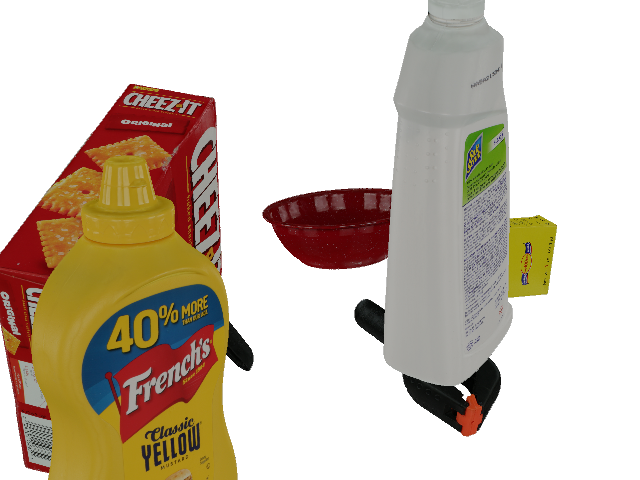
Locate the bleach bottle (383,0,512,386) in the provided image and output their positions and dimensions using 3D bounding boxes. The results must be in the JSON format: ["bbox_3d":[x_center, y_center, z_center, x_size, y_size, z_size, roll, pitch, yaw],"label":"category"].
[{"bbox_3d":[0.081,-0.037,0.649,0.068,0.251,0.102,16,36,26],"label":"bleach bottle"}]

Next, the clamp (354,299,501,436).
[{"bbox_3d":[0.110,0.095,0.889,0.120,0.039,0.171,-11,35,-15],"label":"clamp"}]

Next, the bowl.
[{"bbox_3d":[0.024,-0.010,1.083,0.162,0.055,0.162,-5,15,1],"label":"bowl"}]

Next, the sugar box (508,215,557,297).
[{"bbox_3d":[0.192,0.023,1.270,0.176,0.093,0.048,-5,20,-24],"label":"sugar box"}]

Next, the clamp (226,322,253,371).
[{"bbox_3d":[-0.134,0.034,0.948,0.164,0.210,0.036,0,-2,-34],"label":"clamp"}]

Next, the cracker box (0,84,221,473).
[{"bbox_3d":[-0.125,0.022,0.689,0.072,0.164,0.213,10,37,9],"label":"cracker box"}]

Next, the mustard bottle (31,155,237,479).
[{"bbox_3d":[-0.084,0.056,0.492,0.096,0.192,0.058,-16,22,-41],"label":"mustard bottle"}]
